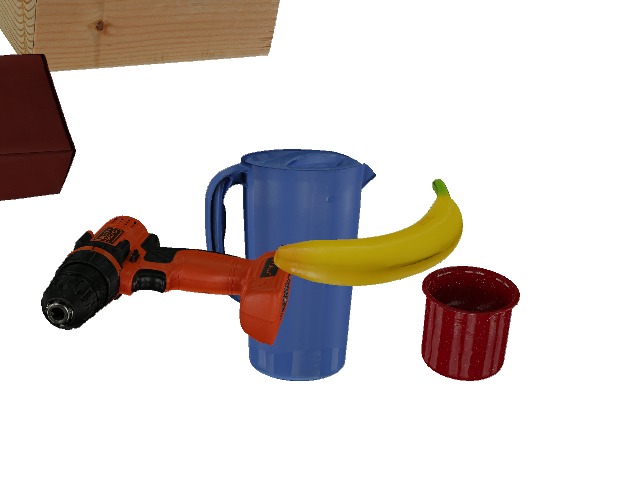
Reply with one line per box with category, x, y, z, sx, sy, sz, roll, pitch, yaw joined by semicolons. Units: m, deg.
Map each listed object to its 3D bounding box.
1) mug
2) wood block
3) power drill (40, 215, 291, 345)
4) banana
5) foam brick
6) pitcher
mug;0.139;0.076;1.042;0.093;0.081;0.117;-2;28;-10
wood block;-0.142;-0.200;0.854;0.205;0.091;0.090;-10;42;-31
power drill;-0.122;0.036;0.894;0.187;0.057;0.184;11;23;4
banana;0.054;0.004;0.852;0.197;0.037;0.070;-22;44;-40
foam brick;-0.194;-0.071;0.674;0.051;0.078;0.053;-9;-27;-30
pitcher;-0.033;0.024;1.159;0.149;0.243;0.144;8;15;22
